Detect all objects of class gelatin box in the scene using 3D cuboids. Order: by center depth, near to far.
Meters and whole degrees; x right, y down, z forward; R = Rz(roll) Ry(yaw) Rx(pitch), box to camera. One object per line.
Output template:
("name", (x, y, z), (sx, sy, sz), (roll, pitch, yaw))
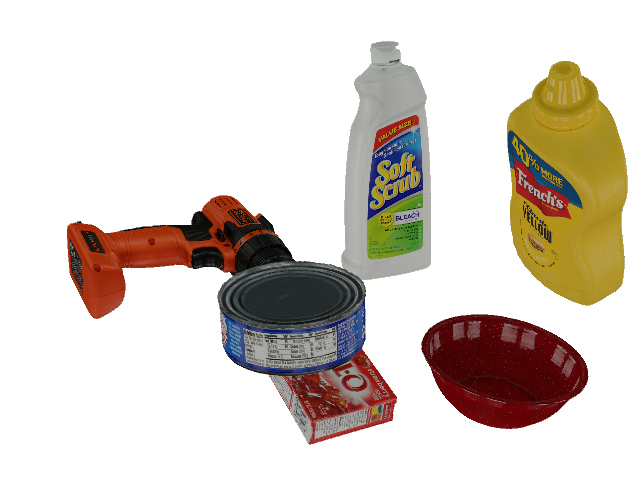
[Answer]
("gelatin box", (0.007, 0.112, 0.839), (0.073, 0.030, 0.089), (-12, 40, -22))

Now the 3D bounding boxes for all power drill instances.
("power drill", (-0.123, 0.020, 0.959), (0.187, 0.057, 0.185), (-8, 26, -24))

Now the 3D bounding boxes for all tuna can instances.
("tuna can", (-0.016, 0.044, 0.620), (0.086, 0.034, 0.086), (-2, 23, 1))

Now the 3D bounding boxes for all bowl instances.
("bowl", (0.175, 0.135, 1.043), (0.162, 0.055, 0.162), (5, 26, -3))

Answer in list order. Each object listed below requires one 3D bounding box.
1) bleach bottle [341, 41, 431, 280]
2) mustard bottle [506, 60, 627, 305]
("bleach bottle", (0.067, -0.087, 1.154), (0.102, 0.251, 0.068), (-10, 23, -12))
("mustard bottle", (0.166, -0.044, 0.725), (0.058, 0.191, 0.096), (-28, 50, -11))
